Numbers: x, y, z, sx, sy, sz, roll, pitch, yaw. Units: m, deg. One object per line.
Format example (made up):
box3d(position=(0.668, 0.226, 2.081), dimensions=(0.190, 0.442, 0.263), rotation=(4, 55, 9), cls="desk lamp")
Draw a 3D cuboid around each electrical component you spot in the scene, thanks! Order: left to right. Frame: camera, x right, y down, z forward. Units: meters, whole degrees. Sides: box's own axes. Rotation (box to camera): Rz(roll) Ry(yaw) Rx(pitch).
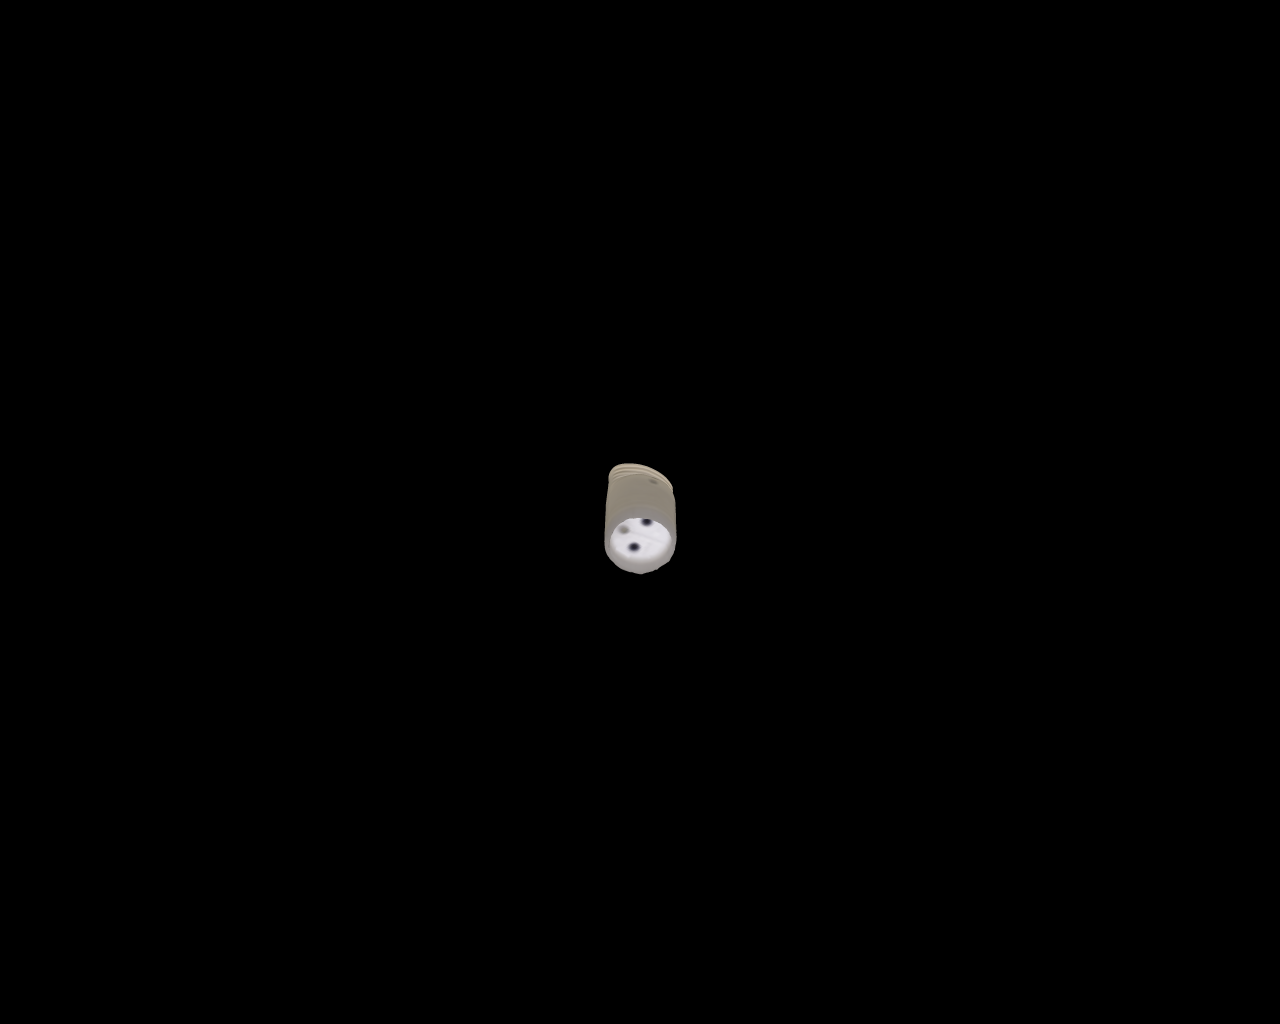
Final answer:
box3d(position=(0.001, -0.003, 0.650), dimensions=(0.043, 0.043, 0.081), rotation=(0, 34, 0), cls="electrical component")
